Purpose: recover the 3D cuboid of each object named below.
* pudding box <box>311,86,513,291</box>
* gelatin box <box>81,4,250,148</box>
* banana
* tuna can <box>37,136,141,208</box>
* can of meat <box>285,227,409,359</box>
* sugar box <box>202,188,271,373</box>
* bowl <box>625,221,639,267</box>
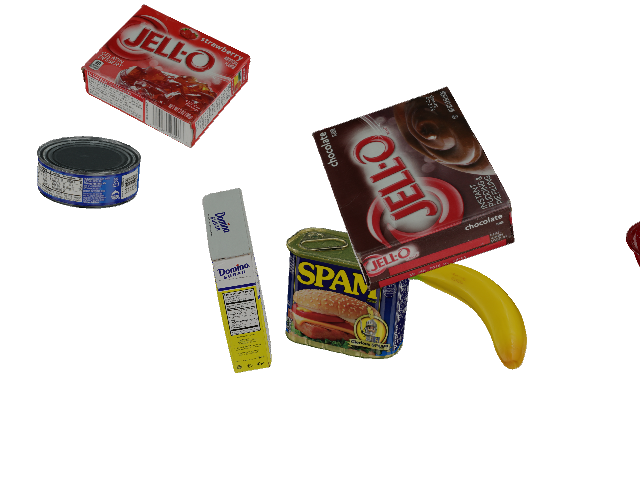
[{"bbox_3d":[0.052,-0.032,0.629,0.090,0.039,0.113,-18,45,-1],"label":"pudding box"},{"bbox_3d":[-0.104,-0.113,0.722,0.089,0.073,0.030,28,-32,11],"label":"gelatin box"},{"bbox_3d":[0.164,0.069,1.117,0.069,0.037,0.198,-35,38,-13],"label":"banana"},{"bbox_3d":[-0.196,-0.058,0.903,0.086,0.034,0.086,6,24,-3],"label":"tuna can"},{"bbox_3d":[0.022,0.044,0.867,0.102,0.084,0.057,12,23,19],"label":"can of meat"},{"bbox_3d":[-0.083,0.043,1.067,0.048,0.093,0.176,-12,-44,-3],"label":"sugar box"},{"bbox_3d":[0.410,0.026,1.150,0.162,0.055,0.162,-2,24,0],"label":"bowl"}]
